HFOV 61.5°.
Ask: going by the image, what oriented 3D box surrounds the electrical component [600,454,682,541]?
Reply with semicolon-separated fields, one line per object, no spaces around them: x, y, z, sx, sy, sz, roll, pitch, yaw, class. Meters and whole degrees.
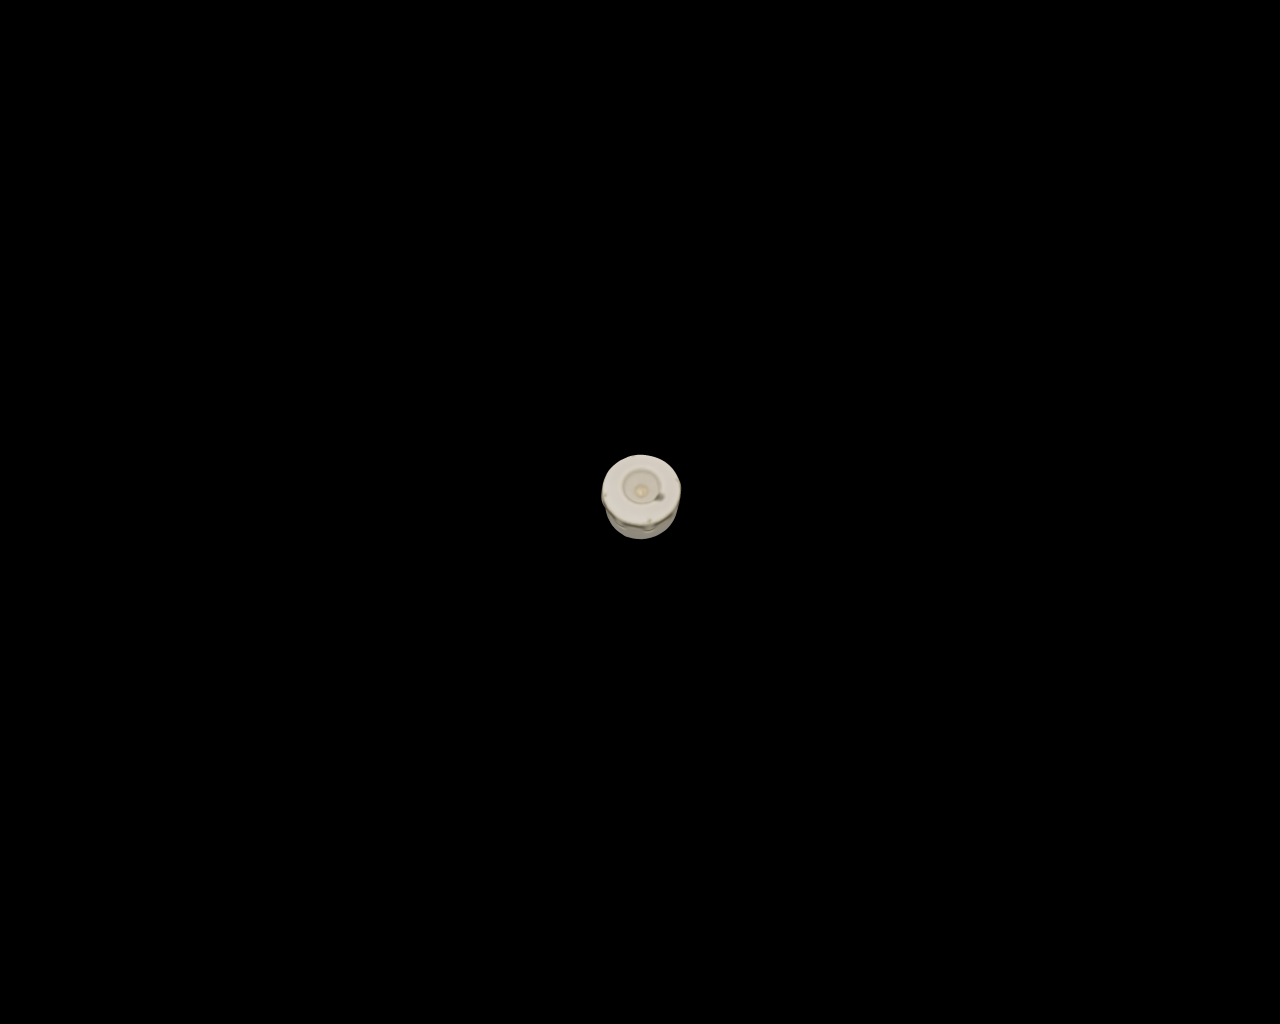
0.001;-0.003;0.650;0.048;0.048;0.062;0;-25;0;electrical component
